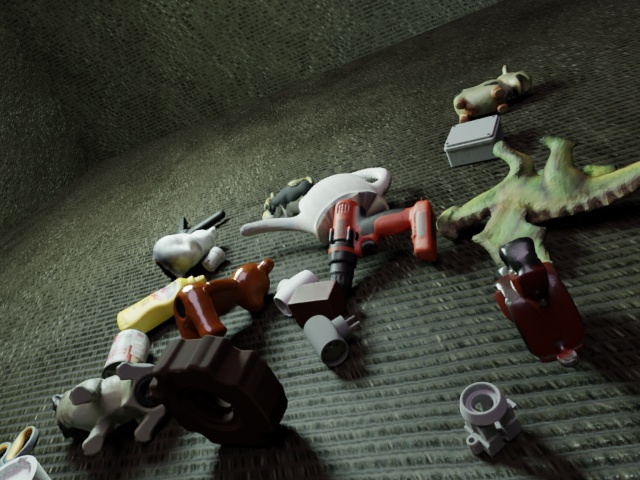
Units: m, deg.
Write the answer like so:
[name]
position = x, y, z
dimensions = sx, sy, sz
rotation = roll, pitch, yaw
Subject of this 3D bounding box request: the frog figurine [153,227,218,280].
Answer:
[frog figurine]
position = -0.310, 0.016, 1.223
dimensions = 0.162, 0.122, 0.136
rotation = -52, 14, -23

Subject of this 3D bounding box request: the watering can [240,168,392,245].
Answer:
[watering can]
position = 0.003, -0.054, 1.076
dimensions = 0.348, 0.102, 0.228
rotation = -26, 26, -3

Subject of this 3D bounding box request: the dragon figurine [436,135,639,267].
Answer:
[dragon figurine]
position = 0.350, -0.041, 0.784
dimensions = 0.410, 0.120, 0.246
rotation = 5, 57, 50
